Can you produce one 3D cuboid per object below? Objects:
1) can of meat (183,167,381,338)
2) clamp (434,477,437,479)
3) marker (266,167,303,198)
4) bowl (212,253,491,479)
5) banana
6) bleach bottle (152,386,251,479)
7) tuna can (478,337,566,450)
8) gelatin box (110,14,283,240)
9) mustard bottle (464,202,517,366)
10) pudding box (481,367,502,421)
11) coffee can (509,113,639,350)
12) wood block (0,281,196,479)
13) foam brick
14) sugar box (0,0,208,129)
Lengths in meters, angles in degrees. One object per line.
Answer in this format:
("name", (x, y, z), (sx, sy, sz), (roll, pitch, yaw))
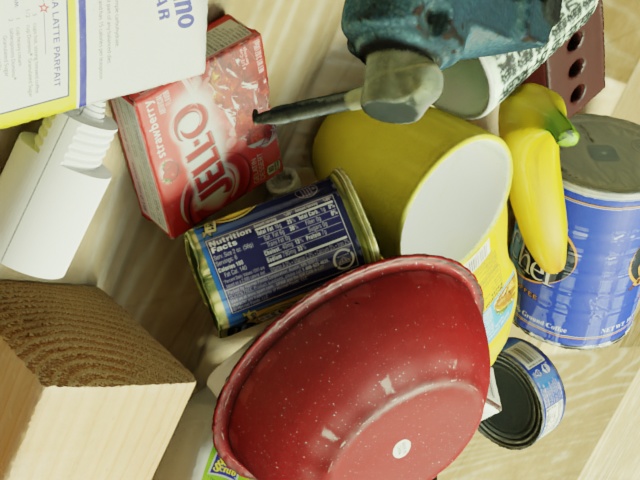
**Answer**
("can of meat", (-0.022, 0.011, 0.547), (0.084, 0.057, 0.102), (-21, 173, -9))
("clamp", (0.070, 0.193, 0.757), (0.209, 0.165, 0.036), (10, 129, -50))
("marker", (-0.004, 0.001, 0.633), (0.020, 0.020, 0.121), (-44, 143, -13))
("bowl", (0.029, 0.085, 0.536), (0.162, 0.055, 0.162), (-21, 138, -20))
("banana", (0.131, -0.043, 0.652), (0.037, 0.069, 0.197), (-11, 156, 8))
("bleach bottle", (-0.054, 0.167, 0.563), (0.068, 0.250, 0.102), (-34, 114, 27))
("tuna can", (0.152, 0.121, 0.849), (0.033, 0.086, 0.086), (-23, 134, -37))
("gelatin box", (-0.058, -0.053, 0.520), (0.073, 0.030, 0.089), (-34, 139, -25))
("mustard bottle", (0.095, 0.039, 0.741), (0.096, 0.058, 0.191), (-44, 143, -18))
("pudding box", (0.055, 0.103, 0.718), (0.090, 0.039, 0.113), (-34, 134, 27))
("coffee can", (0.192, -0.006, 0.774), (0.102, 0.103, 0.140), (-26, 136, -33))
("wood block", (-0.154, 0.131, 0.514), (0.090, 0.091, 0.206), (7, 113, -50))
("foam brick", (0.142, -0.118, 0.671), (0.053, 0.051, 0.078), (-41, 142, -16))
("sugar box", (-0.123, -0.092, 0.405), (0.175, 0.048, 0.093), (-24, 134, -39))
